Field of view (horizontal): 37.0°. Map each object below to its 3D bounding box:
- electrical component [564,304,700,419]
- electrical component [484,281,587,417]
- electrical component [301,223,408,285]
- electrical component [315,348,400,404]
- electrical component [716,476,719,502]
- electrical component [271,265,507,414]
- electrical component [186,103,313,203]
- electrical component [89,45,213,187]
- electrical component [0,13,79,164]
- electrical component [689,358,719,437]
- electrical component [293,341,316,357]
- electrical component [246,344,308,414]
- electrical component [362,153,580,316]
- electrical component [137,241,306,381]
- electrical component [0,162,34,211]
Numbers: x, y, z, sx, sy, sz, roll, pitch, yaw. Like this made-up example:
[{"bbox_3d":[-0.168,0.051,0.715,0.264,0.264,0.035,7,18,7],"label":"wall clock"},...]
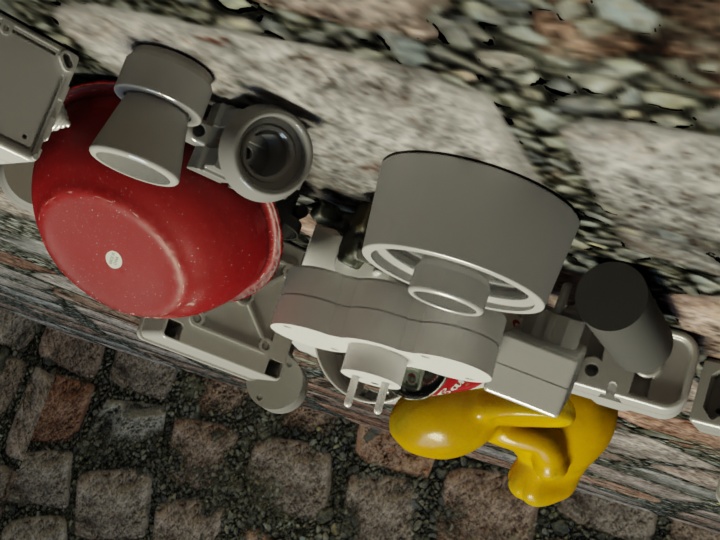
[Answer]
[{"bbox_3d":[0.177,0.064,0.732,0.095,0.053,0.059,15,168,17],"label":"electrical component"},{"bbox_3d":[0.117,0.043,0.668,0.047,0.075,0.083,21,-173,14],"label":"electrical component"},{"bbox_3d":[0.000,0.000,0.728,0.077,0.044,0.079,20,176,-4],"label":"electrical component"},{"bbox_3d":[0.019,0.060,0.873,0.099,0.099,0.064,12,173,30],"label":"electrical component"},{"bbox_3d":[0.261,0.089,0.576,0.109,0.108,0.056,10,169,37],"label":"electrical component"},{"bbox_3d":[0.011,0.048,0.635,0.138,0.073,0.052,11,164,20],"label":"electrical component"},{"bbox_3d":[-0.053,-0.059,0.542,0.066,0.048,0.055,24,175,-26],"label":"electrical component"},{"bbox_3d":[-0.099,-0.073,0.516,0.045,0.055,0.045,18,169,4],"label":"electrical component"},{"bbox_3d":[-0.195,-0.095,0.551,0.096,0.061,0.061,27,166,-36],"label":"electrical component"},{"bbox_3d":[0.278,0.100,0.762,0.066,0.047,0.077,12,167,31],"label":"electrical component"},{"bbox_3d":[-0.022,0.049,0.967,0.061,0.061,0.096,17,169,10],"label":"electrical component"},{"bbox_3d":[-0.091,0.061,0.984,0.052,0.138,0.073,-19,165,1],"label":"electrical component"},{"bbox_3d":[0.053,-0.011,0.558,0.108,0.060,0.108,18,169,4],"label":"electrical component"},{"bbox_3d":[-0.102,0.020,0.838,0.109,0.108,0.056,25,165,-29],"label":"electrical component"},{"bbox_3d":[-0.182,-0.053,0.757,0.138,0.052,0.074,23,168,-21],"label":"electrical component"}]
